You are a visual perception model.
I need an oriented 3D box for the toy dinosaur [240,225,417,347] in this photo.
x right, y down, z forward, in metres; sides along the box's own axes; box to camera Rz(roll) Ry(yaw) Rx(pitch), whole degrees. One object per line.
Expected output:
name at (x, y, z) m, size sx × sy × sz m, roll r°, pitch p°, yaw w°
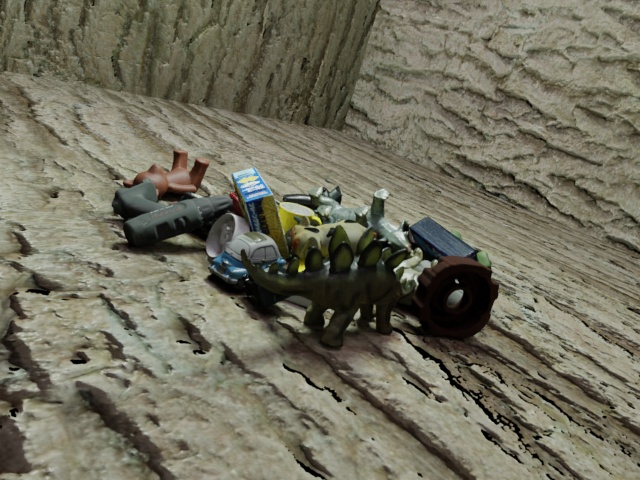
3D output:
toy dinosaur at (0.040, 0.075, 0.940) m, size 0.471 × 0.198 × 0.105 m, roll 0°, pitch 22°, yaw -47°

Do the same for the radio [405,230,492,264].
radio at (0.347, 0.045, 1.497) m, size 0.230 × 0.073 × 0.131 m, roll 17°, pitch 18°, yaw -2°

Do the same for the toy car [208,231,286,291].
toy car at (-0.137, 0.034, 1.062) m, size 0.109 × 0.102 × 0.161 m, roll 28°, pitch 19°, yaw 35°

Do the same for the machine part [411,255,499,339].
machine part at (0.270, 0.114, 1.079) m, size 0.179 × 0.179 × 0.056 m, roll 10°, pitch 17°, yaw -19°

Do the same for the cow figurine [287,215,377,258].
cow figurine at (0.017, -0.004, 1.180) m, size 0.195 × 0.085 × 0.127 m, roll -13°, pitch 40°, yaw -45°

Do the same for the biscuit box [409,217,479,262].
biscuit box at (0.297, 0.015, 1.297) m, size 0.063 × 0.059 × 0.203 m, roll -32°, pitch 35°, yaw -7°

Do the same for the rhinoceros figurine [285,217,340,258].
rhinoceros figurine at (-0.003, -0.004, 1.280) m, size 0.190 × 0.112 × 0.073 m, roll -6°, pitch 25°, yaw -33°

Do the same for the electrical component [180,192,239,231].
electrical component at (-0.267, -0.064, 1.268) m, size 0.134 × 0.058 × 0.114 m, roll 26°, pitch 2°, yaw 28°

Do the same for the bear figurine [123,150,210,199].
bear figurine at (-0.401, -0.168, 1.397) m, size 0.120 × 0.131 × 0.196 m, roll 24°, pitch 13°, yaw 27°

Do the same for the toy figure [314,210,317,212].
toy figure at (0.043, -0.048, 1.535) m, size 0.155 × 0.064 × 0.058 m, roll 14°, pitch 55°, yaw 7°

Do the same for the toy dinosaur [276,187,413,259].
toy dinosaur at (0.078, -0.039, 1.432) m, size 0.405 × 0.191 × 0.131 m, roll 10°, pitch 48°, yaw 28°

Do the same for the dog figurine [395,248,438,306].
dog figurine at (0.158, 0.103, 1.158) m, size 0.190 × 0.121 × 0.172 m, roll -8°, pitch 24°, yaw -23°

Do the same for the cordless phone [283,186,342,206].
cordless phone at (-0.025, -0.122, 1.695) m, size 0.184 × 0.088 × 0.147 m, roll 3°, pitch 20°, yaw -4°

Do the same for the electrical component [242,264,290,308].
electrical component at (-0.080, 0.085, 0.974) m, size 0.075 × 0.047 × 0.119 m, roll -25°, pitch 27°, yaw -34°

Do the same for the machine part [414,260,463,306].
machine part at (0.288, 0.115, 1.233) m, size 0.079 × 0.079 × 0.243 m, roll 2°, pitch 22°, yaw -39°

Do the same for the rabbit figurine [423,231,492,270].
rabbit figurine at (0.337, 0.056, 1.369) m, size 0.159 × 0.121 × 0.170 m, roll -17°, pitch 47°, yaw 4°

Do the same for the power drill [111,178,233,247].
power drill at (-0.333, -0.066, 1.158) m, size 0.208 × 0.085 × 0.232 m, roll 29°, pitch 44°, yaw 35°
